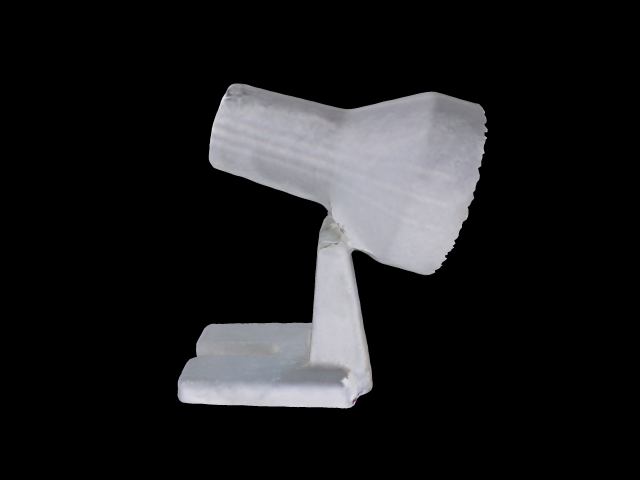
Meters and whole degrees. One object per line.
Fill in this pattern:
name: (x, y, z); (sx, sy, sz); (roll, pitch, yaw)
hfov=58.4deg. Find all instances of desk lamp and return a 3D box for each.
desk lamp: (0.004, 0.001, 0.400); (0.203, 0.214, 0.118); (0, 15, 0)
